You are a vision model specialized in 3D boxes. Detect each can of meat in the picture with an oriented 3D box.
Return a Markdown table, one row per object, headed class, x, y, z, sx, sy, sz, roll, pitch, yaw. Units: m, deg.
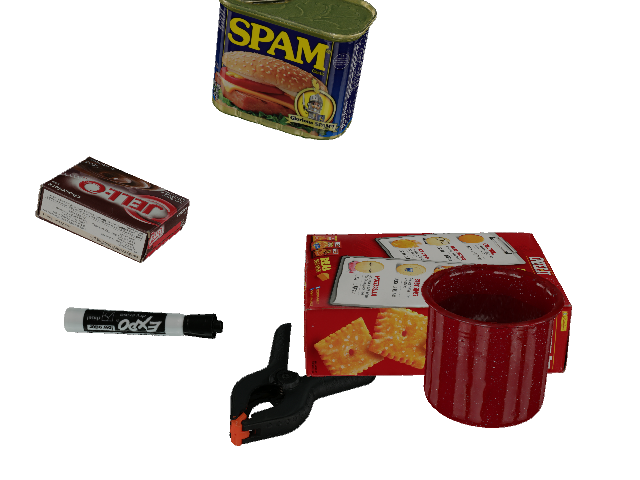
| class | x | y | z | sx | sy | sz | roll | pitch | yaw |
| --- | --- | --- | --- | --- | --- | --- | --- | --- | --- |
| can of meat | -0.021 | -0.121 | 0.709 | 0.102 | 0.084 | 0.057 | 19 | 39 | 11 |

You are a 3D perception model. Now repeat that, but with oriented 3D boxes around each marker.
| class | x | y | z | sx | sy | sz | roll | pitch | yaw |
| --- | --- | --- | --- | --- | --- | --- | --- | --- | --- |
| marker | -0.133 | 0.062 | 0.807 | 0.121 | 0.020 | 0.020 | 2 | 0 | 8 |

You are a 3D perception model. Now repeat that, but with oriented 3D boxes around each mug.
| class | x | y | z | sx | sy | sz | roll | pitch | yaw |
| --- | --- | --- | --- | --- | --- | --- | --- | --- | --- |
| mug | 0.112 | 0.066 | 0.724 | 0.093 | 0.081 | 0.117 | 1 | 23 | 0 |

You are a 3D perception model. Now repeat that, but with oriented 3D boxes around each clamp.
| class | x | y | z | sx | sy | sz | roll | pitch | yaw |
| --- | --- | --- | --- | --- | --- | --- | --- | --- | --- |
| clamp | -0.039 | 0.140 | 1.061 | 0.120 | 0.039 | 0.171 | 23 | 35 | 37 |

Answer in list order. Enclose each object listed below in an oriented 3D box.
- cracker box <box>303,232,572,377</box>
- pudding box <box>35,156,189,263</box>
| class | x | y | z | sx | sy | sz | roll | pitch | yaw |
| --- | --- | --- | --- | --- | --- | --- | --- | --- | --- |
| cracker box | 0.092 | 0.053 | 0.928 | 0.213 | 0.072 | 0.164 | 0 | 22 | 0 |
| pudding box | -0.190 | -0.030 | 0.984 | 0.113 | 0.039 | 0.090 | 21 | 25 | 9 |
